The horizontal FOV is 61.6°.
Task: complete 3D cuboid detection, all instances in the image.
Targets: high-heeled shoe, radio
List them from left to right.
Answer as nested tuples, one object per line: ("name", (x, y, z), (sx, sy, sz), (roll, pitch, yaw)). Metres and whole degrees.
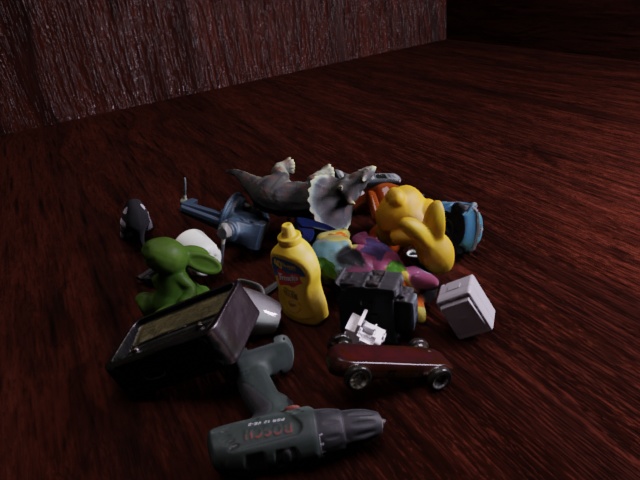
("high-heeled shoe", (-0.465, -0.070, 1.329), (0.086, 0.145, 0.249), (-17, 32, -20))
("radio", (-0.217, 0.157, 0.845), (0.230, 0.073, 0.131), (-23, 23, 22))

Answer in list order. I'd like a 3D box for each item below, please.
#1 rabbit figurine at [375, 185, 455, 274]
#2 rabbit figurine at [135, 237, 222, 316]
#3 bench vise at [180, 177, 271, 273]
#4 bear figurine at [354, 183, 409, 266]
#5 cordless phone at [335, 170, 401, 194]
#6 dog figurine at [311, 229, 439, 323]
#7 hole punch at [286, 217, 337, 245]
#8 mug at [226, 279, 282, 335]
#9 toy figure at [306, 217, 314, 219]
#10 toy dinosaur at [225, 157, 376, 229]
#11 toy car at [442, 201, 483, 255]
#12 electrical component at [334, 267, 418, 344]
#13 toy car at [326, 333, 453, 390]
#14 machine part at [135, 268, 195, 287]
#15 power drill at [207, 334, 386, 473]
("rabbit figurine", (0.190, -0.019, 0.991), (0.122, 0.162, 0.173), (-29, 69, -8))
("rabbit figurine", (-0.264, 0.069, 0.997), (0.159, 0.170, 0.121), (-23, 32, -26))
("bench vise", (-0.228, -0.047, 1.238), (0.241, 0.128, 0.224), (20, 27, 12))
("bear figurine", (0.136, -0.023, 1.165), (0.120, 0.132, 0.196), (21, 57, -17))
("cordless phone", (0.128, -0.130, 1.373), (0.184, 0.088, 0.147), (-7, 27, -8))
("dog figurine", (0.106, 0.066, 0.971), (0.191, 0.108, 0.219), (2, 21, -43))
("hole punch", (-0.015, 0.019, 1.082), (0.092, 0.142, 0.116), (-25, 47, -26))
("mug", (-0.123, 0.121, 0.955), (0.107, 0.080, 0.110), (17, 37, -8))
("toy figure", (-0.002, -0.005, 1.194), (0.057, 0.064, 0.155), (24, 13, -38))
("toy dinosaur", (-0.069, -0.104, 1.210), (0.405, 0.131, 0.192), (3, 21, 19))
("toy car", (0.283, -0.028, 1.141), (0.103, 0.109, 0.162), (-1, 6, -42))
("electrical component", (0.096, 0.109, 0.898), (0.134, 0.114, 0.058), (4, 32, 23))
("toy car", (0.102, 0.183, 0.792), (0.202, 0.053, 0.089), (8, 20, -25))
("machine part", (-0.320, 0.078, 1.135), (0.139, 0.039, 0.084), (13, 29, 36))
("power drill", (-0.047, 0.229, 0.761), (0.232, 0.085, 0.207), (-14, 36, -11))
